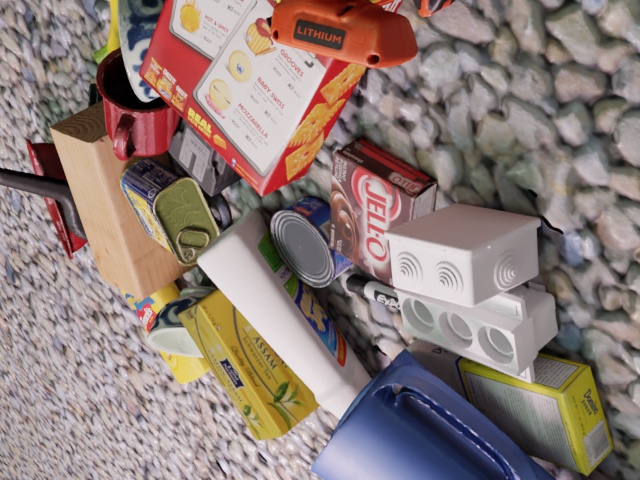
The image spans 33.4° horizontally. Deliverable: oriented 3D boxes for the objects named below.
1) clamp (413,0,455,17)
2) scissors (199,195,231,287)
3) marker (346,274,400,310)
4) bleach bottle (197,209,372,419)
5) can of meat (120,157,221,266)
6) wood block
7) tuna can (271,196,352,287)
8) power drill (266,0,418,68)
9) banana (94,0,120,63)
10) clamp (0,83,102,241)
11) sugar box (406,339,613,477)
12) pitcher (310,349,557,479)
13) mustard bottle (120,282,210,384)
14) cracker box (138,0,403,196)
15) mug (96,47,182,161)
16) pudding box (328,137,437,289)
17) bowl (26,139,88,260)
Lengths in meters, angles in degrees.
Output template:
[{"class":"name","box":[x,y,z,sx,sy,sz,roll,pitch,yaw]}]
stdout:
[{"class":"clamp","box":[0.079,-0.236,0.711,0.120,0.039,0.171,16,130,50]},{"class":"scissors","box":[-0.128,0.008,1.222,0.096,0.016,0.202,58,148,-2]},{"class":"marker","box":[0.070,0.054,0.999,0.121,0.020,0.020,19,133,44]},{"class":"bleach bottle","box":[-0.019,0.091,1.095,0.068,0.102,0.251,-37,97,17]},{"class":"can of meat","box":[-0.163,-0.033,1.154,0.084,0.057,0.102,31,151,45]},{"class":"wood block","box":[-0.221,-0.048,1.223,0.090,0.090,0.206,22,135,43]},{"class":"tuna can","box":[-0.007,0.001,1.039,0.086,0.033,0.086,34,142,31]},{"class":"power drill","box":[0.032,-0.212,0.693,0.185,0.057,0.188,22,119,36]},{"class":"banana","box":[-0.208,-0.256,1.045,0.037,0.069,0.198,-102,5,-47]},{"class":"clamp","box":[-0.283,-0.059,1.258,0.036,0.164,0.210,34,154,49]},{"class":"sugar box","box":[0.161,0.136,0.928,0.177,0.048,0.093,14,133,50]},{"class":"pitcher","box":[0.124,0.208,0.890,0.243,0.145,0.149,37,-170,10]},{"class":"mustard bottle","box":[-0.200,0.088,1.349,0.191,0.058,0.096,58,151,-2]},{"class":"cracker box","box":[-0.043,-0.168,0.864,0.164,0.071,0.214,45,132,15]},{"class":"mug","box":[-0.182,-0.130,1.083,0.093,0.117,0.081,14,146,2]},{"class":"pudding box","box":[0.053,-0.022,0.934,0.090,0.039,0.113,33,142,30]},{"class":"bowl","box":[-0.318,-0.059,1.350,0.162,0.055,0.162,70,164,0]}]
